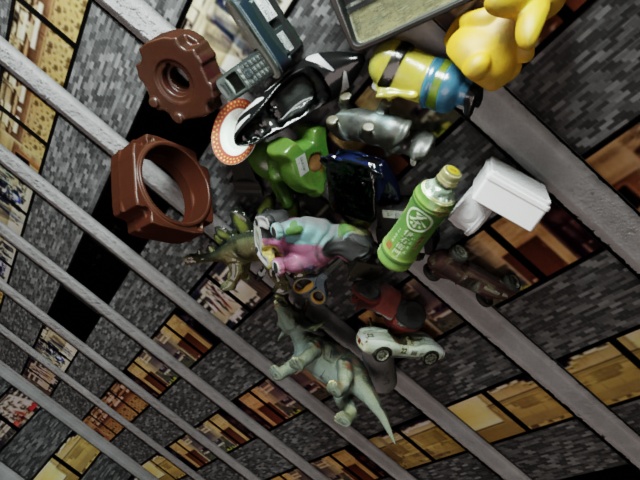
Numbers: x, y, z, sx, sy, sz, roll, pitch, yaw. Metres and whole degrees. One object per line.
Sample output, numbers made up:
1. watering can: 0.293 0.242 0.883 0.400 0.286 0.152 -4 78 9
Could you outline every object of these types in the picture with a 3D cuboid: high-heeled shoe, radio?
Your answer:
1. high-heeled shoe: -0.044 -0.236 0.907 0.249 0.145 0.086 -20 115 40
2. radio: 0.124 -0.373 0.754 0.230 0.073 0.131 -13 119 35

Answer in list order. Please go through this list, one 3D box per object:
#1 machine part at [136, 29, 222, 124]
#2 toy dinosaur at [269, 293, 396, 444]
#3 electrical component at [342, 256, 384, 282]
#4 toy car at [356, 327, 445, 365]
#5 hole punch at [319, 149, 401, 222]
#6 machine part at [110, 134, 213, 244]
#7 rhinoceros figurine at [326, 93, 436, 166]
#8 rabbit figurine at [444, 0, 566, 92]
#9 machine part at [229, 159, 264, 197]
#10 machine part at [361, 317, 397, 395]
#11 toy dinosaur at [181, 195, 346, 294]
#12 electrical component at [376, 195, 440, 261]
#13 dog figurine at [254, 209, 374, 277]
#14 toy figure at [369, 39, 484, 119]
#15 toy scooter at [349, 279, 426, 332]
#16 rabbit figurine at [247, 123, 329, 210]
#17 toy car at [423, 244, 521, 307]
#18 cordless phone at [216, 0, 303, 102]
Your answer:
1. machine part: -0.267 -0.311 1.029 0.180 0.056 0.179 14 130 17
2. toy dinosaur: 0.031 0.292 1.245 0.405 0.192 0.131 37 130 11
3. electrical component: 0.091 0.047 1.138 0.078 0.045 0.102 6 138 -13
4. toy car: 0.177 0.227 1.166 0.202 0.074 0.056 7 108 -18
5. hole punch: 0.079 -0.108 0.971 0.142 0.092 0.115 24 134 39
6. machine part: -0.319 -0.102 1.105 0.087 0.201 0.201 -21 159 34
7. rhinoceros figurine: 0.100 -0.180 0.907 0.191 0.073 0.112 20 160 25
8. rabbit figurine: 0.253 -0.294 0.715 0.122 0.162 0.173 48 116 3
9. machine part: -0.162 -0.151 1.115 0.084 0.039 0.138 11 132 27
10. machine part: 0.139 0.282 1.276 0.079 0.079 0.242 6 127 24
11. toy dinosaur: -0.097 0.010 1.158 0.472 0.105 0.198 -6 115 18
12. electrical component: 0.167 -0.022 1.029 0.115 0.058 0.134 8 129 25
13. dog figurine: -0.002 -0.003 1.037 0.192 0.219 0.108 -149 55 -62
14. toy figure: 0.163 -0.251 0.830 0.180 0.082 0.089 22 117 20
15. toy scooter: 0.133 0.142 1.167 0.184 0.075 0.135 31 157 -15
16. rabbit figurine: -0.063 -0.147 1.036 0.170 0.121 0.158 15 141 41
17. toy car: 0.289 0.074 1.015 0.202 0.053 0.089 28 134 -21
18. cordless phone: -0.136 -0.328 0.929 0.184 0.089 0.146 -18 116 42
